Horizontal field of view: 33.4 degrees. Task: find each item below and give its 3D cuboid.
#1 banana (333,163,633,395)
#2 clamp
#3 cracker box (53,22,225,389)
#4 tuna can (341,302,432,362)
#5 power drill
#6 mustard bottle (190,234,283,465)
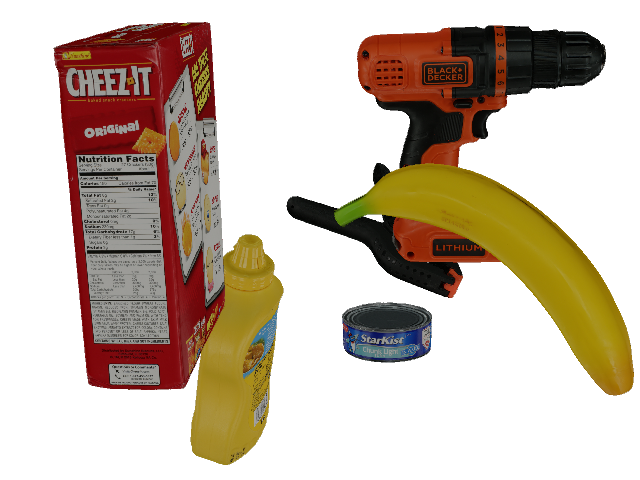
[{"bbox_3d":[0.107,0.009,0.616,0.198,0.070,0.037,33,20,10],"label":"banana"},{"bbox_3d":[0.072,-0.007,1.219,0.164,0.036,0.210,-18,51,-36],"label":"clamp"},{"bbox_3d":[-0.113,-0.030,0.706,0.072,0.214,0.164,-1,15,5],"label":"cracker box"},{"bbox_3d":[0.063,0.087,1.018,0.086,0.034,0.086,-1,13,0],"label":"tuna can"},{"bbox_3d":[0.124,-0.076,0.833,0.184,0.188,0.057,0,27,8],"label":"power drill"},{"bbox_3d":[-0.064,0.079,0.847,0.058,0.192,0.096,17,34,12],"label":"mustard bottle"}]
